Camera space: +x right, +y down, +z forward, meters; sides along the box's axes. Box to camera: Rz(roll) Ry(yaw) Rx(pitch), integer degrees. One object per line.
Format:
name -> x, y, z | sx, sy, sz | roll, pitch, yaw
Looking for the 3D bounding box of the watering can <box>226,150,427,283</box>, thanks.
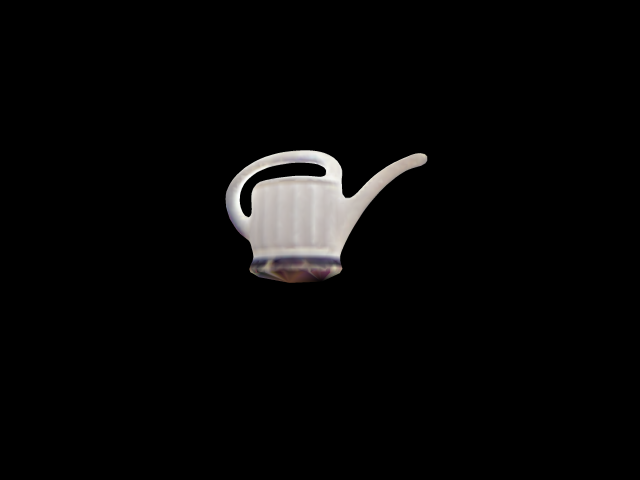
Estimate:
watering can -> 0.003, -0.043, 0.850 | 0.347, 0.226, 0.103 | -2, -9, 15
